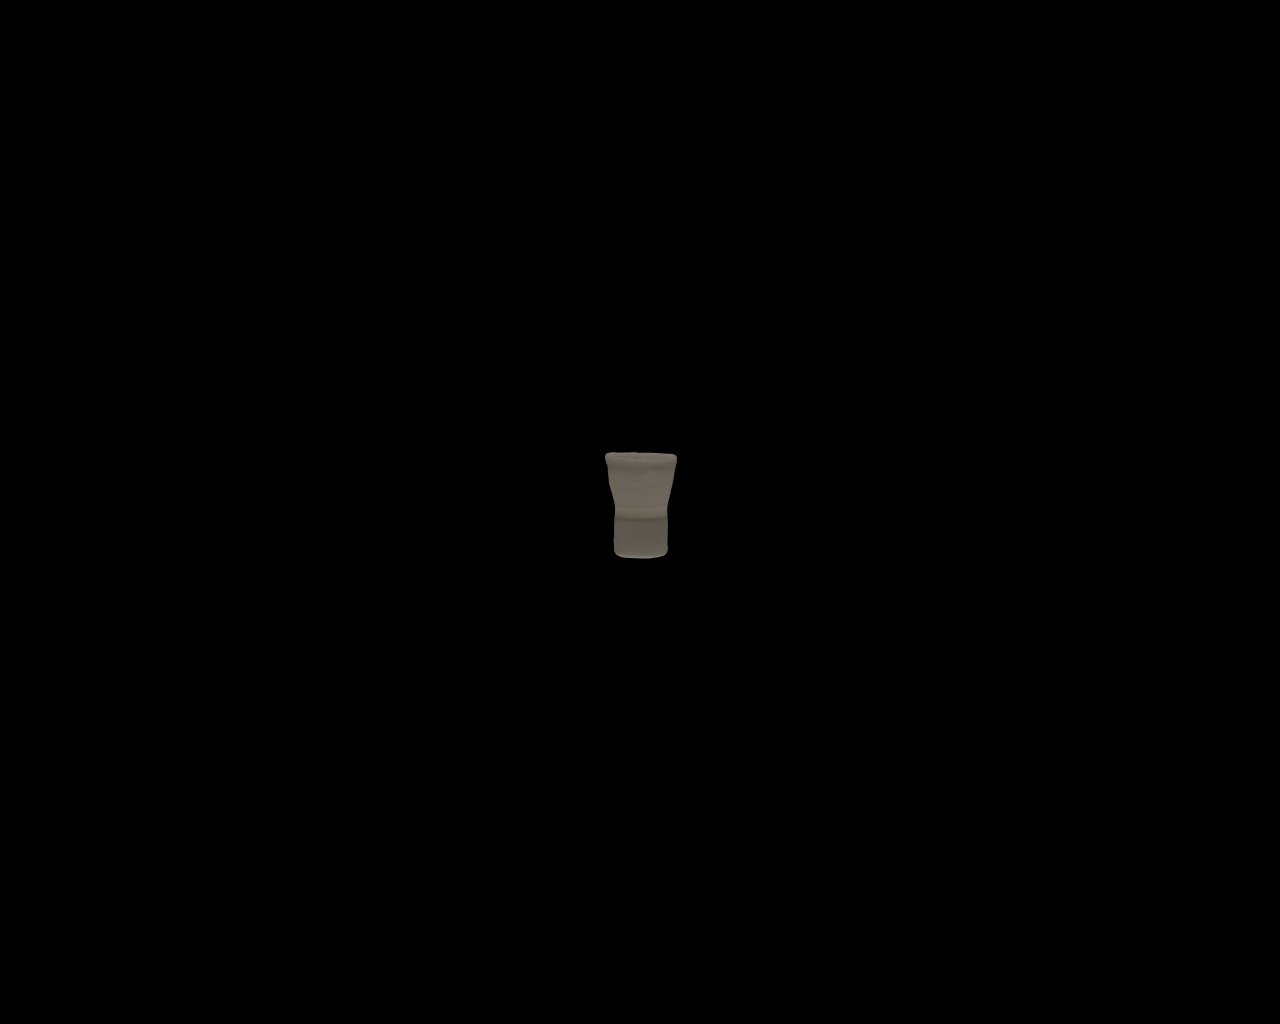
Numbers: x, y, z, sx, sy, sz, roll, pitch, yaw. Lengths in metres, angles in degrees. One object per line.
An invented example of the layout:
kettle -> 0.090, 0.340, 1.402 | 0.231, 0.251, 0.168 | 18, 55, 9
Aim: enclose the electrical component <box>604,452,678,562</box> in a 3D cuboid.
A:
electrical component -> 0.001, -0.003, 0.650 | 0.044, 0.065, 0.044 | 0, 7, 0
